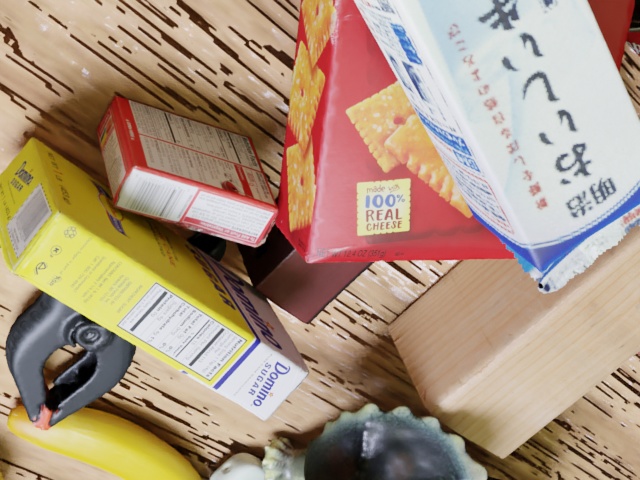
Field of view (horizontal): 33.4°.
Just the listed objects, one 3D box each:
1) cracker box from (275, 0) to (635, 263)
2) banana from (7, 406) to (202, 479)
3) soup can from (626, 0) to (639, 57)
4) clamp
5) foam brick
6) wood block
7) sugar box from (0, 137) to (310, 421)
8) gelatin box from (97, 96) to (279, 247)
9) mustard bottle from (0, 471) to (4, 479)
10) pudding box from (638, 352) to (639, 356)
[{"bbox_3d":[0.072,-0.096,0.554,0.164,0.072,0.214,0,112,-20],"label":"cracker box"},{"bbox_3d":[-0.132,0.162,0.745,0.069,0.037,0.197,-31,131,5],"label":"banana"},{"bbox_3d":[0.217,-0.123,0.617,0.069,0.068,0.102,-44,129,17],"label":"soup can"},{"bbox_3d":[-0.147,0.040,0.642,0.120,0.039,0.172,28,108,-28],"label":"clamp"},{"bbox_3d":[-0.004,0.001,0.650,0.078,0.053,0.051,-44,128,16],"label":"foam brick"},{"bbox_3d":[0.158,0.039,0.712,0.206,0.091,0.090,-43,129,17],"label":"wood block"},{"bbox_3d":[-0.090,0.023,0.575,0.176,0.093,0.048,34,102,-35],"label":"sugar box"},{"bbox_3d":[-0.072,-0.037,0.582,0.089,0.073,0.030,16,120,-30],"label":"gelatin box"},{"bbox_3d":[-0.258,0.161,0.687,0.096,0.058,0.191,-17,132,-5],"label":"mustard bottle"},{"bbox_3d":[0.283,0.040,0.791,0.113,0.039,0.090,-26,132,3],"label":"pudding box"}]
